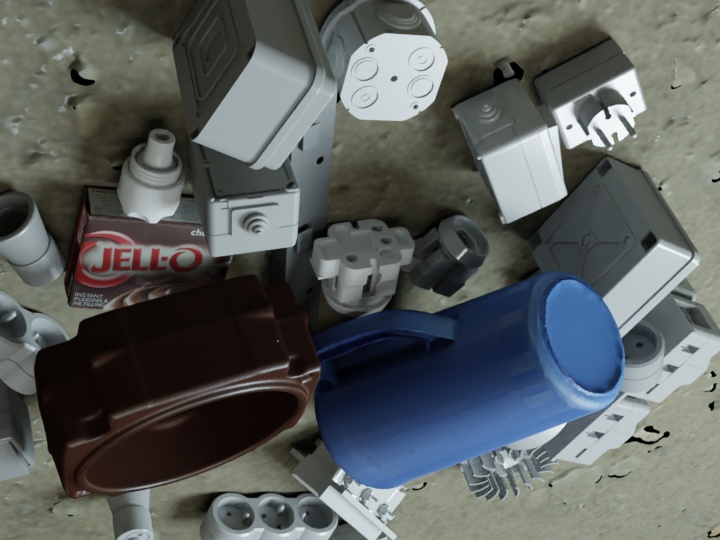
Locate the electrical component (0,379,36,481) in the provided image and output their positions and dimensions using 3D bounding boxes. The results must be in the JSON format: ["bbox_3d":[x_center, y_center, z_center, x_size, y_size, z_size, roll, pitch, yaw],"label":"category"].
[{"bbox_3d":[-0.299,0.134,0.858,0.062,0.061,0.096,-13,155,-9],"label":"electrical component"}]

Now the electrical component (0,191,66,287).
[{"bbox_3d":[-0.234,-0.018,0.751,0.044,0.044,0.065,-20,143,0],"label":"electrical component"}]

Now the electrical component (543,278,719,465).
[{"bbox_3d":[0.237,0.084,0.997,0.060,0.105,0.186,16,127,-35],"label":"electrical component"}]

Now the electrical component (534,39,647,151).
[{"bbox_3d":[0.175,-0.116,0.781,0.066,0.076,0.047,-27,138,8],"label":"electrical component"}]

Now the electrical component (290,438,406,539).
[{"bbox_3d":[-0.007,0.212,1.064,0.063,0.079,0.121,-50,139,-11],"label":"electrical component"}]

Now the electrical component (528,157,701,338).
[{"bbox_3d":[0.204,-0.016,0.876,0.056,0.108,0.108,18,126,-32],"label":"electrical component"}]

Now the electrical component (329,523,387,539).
[{"bbox_3d":[-0.028,0.315,1.169,0.121,0.078,0.063,-13,116,-8],"label":"electrical component"}]

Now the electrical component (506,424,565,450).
[{"bbox_3d":[0.139,0.103,0.982,0.060,0.108,0.108,32,118,-35],"label":"electrical component"}]

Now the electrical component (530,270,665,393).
[{"bbox_3d":[0.203,0.061,0.940,0.052,0.138,0.073,-37,142,-20],"label":"electrical component"}]

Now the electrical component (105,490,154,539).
[{"bbox_3d":[-0.213,0.226,1.000,0.044,0.065,0.044,-11,138,-10],"label":"electrical component"}]

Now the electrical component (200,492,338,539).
[{"bbox_3d":[-0.098,0.270,1.103,0.138,0.052,0.073,6,132,-27],"label":"electrical component"}]

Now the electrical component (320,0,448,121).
[{"bbox_3d":[0.016,-0.141,0.710,0.080,0.051,0.080,-11,138,-10],"label":"electrical component"}]

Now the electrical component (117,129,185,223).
[{"bbox_3d":[-0.141,-0.067,0.733,0.043,0.043,0.062,2,133,-24],"label":"electrical component"}]

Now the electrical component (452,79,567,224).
[{"bbox_3d":[0.113,-0.093,0.792,0.061,0.061,0.096,-25,139,5],"label":"electrical component"}]

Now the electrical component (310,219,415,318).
[{"bbox_3d":[0.000,0.000,0.850,0.078,0.058,0.057,-9,136,-19],"label":"electrical component"}]

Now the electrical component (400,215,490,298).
[{"bbox_3d":[0.072,-0.012,0.875,0.066,0.048,0.055,19,133,-36],"label":"electrical component"}]

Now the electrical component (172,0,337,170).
[{"bbox_3d":[-0.065,-0.124,0.649,0.057,0.113,0.078,20,125,-33],"label":"electrical component"}]

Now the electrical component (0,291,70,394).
[{"bbox_3d":[-0.288,0.054,0.796,0.074,0.052,0.138,-35,137,16],"label":"electrical component"}]

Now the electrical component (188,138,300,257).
[{"bbox_3d":[-0.079,-0.050,0.735,0.062,0.096,0.061,-8,137,-15],"label":"electrical component"}]
